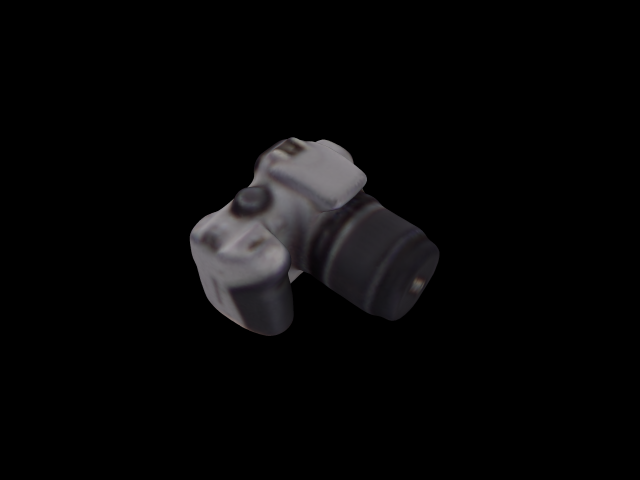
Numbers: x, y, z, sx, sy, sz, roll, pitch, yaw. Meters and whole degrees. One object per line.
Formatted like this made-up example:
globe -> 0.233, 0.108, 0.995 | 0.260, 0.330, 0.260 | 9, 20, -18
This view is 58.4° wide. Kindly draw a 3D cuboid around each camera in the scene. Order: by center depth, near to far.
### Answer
camera -> 0.004, 0.001, 0.400 | 0.136, 0.101, 0.143 | 33, 58, 24
